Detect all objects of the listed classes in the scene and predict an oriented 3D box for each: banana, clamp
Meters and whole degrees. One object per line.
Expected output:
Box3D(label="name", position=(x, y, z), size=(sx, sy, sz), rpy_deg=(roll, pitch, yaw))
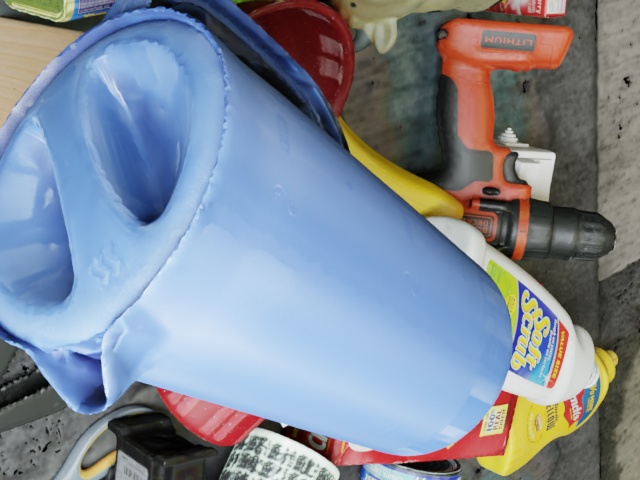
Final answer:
Box3D(label="banana", position=(0.028, -0.068, 0.791), size=(0.197, 0.070, 0.037), rpy_deg=(48, 36, -28))
Box3D(label="clamp", position=(-0.159, 0.038, 0.682), size=(0.209, 0.036, 0.164), rpy_deg=(-41, 131, -25))

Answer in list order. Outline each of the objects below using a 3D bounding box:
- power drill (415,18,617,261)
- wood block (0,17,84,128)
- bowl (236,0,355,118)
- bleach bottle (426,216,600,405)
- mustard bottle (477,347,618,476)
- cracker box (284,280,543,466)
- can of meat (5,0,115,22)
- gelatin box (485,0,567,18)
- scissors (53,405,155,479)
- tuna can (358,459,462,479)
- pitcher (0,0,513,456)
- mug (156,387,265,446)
Box3D(label="power drill", position=(0.153, -0.077, 0.851), size=(0.184, 0.057, 0.188), rpy_deg=(6, 95, 1))
Box3D(label="wood block", position=(-0.125, -0.049, 0.570), size=(0.090, 0.206, 0.090), rpy_deg=(-54, 131, -15))
Box3D(label="bowl", position=(-0.054, -0.097, 0.699), size=(0.161, 0.055, 0.162), rpy_deg=(-31, 146, -24))
Box3D(label="bleach bottle", position=(0.156, 0.070, 0.859), size=(0.250, 0.068, 0.102), rpy_deg=(26, 83, -43))
Box3D(label="mustard bottle", position=(0.228, 0.150, 1.047), size=(0.191, 0.058, 0.096), rpy_deg=(-22, 113, -35))
Box3D(label="cracker box", position=(0.085, 0.099, 0.896), size=(0.213, 0.072, 0.164), rpy_deg=(7, 98, -42))
Box3D(label="can of meat", position=(-0.129, -0.160, 0.604), size=(0.083, 0.102, 0.057), rpy_deg=(-21, 118, -33))
Box3D(label="gelatin box", position=(0.164, -0.227, 0.859), size=(0.030, 0.073, 0.089), rpy_deg=(-12, 111, -38))
Box3D(label="scissors", position=(-0.183, 0.194, 0.727), size=(0.201, 0.016, 0.096), rpy_deg=(-40, 126, -25))
Box3D(label="tuna can", position=(0.077, 0.200, 0.911), size=(0.085, 0.086, 0.034), rpy_deg=(6, 98, -42))
Box3D(label="pitcher", position=(-0.016, 0.006, 0.464), size=(0.149, 0.145, 0.242), rpy_deg=(-53, 137, 5))
Box3D(label="mug", position=(-0.064, 0.082, 0.713), size=(0.081, 0.093, 0.117), rpy_deg=(-46, 146, 15))
